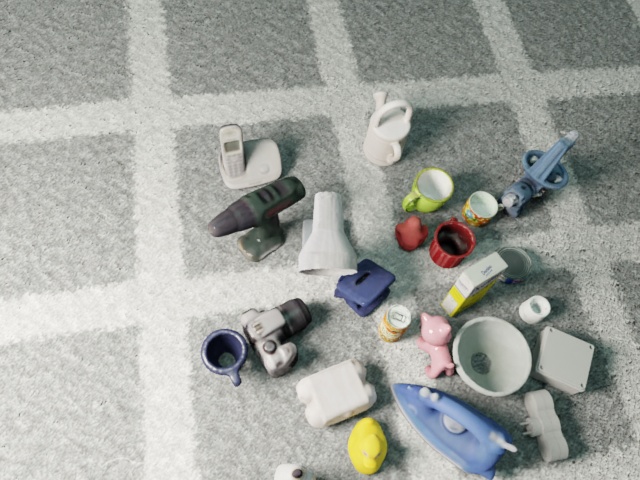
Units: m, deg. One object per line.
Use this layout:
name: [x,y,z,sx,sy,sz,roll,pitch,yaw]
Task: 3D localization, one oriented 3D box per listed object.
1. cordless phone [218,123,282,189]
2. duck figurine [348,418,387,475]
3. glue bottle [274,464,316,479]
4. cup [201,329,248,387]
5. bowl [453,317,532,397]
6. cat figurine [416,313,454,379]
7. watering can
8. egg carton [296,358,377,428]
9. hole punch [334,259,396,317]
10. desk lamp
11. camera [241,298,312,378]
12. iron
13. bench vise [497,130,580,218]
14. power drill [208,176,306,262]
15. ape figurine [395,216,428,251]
cordless phone: [-0.162,-0.203,1.312,0.148,0.185,0.094,-16,67,-13]
duck figurine: [0.096,0.395,1.106,0.077,0.086,0.104,6,64,-2]
glue bottle: [-0.042,0.425,1.029,0.078,0.173,0.037,11,64,0]
cup: [-0.183,0.245,1.145,0.092,0.095,0.117,-23,69,-15]
bowl: [0.352,0.251,1.207,0.167,0.075,0.167,2,64,-4]
cat figurine: [0.247,0.214,1.190,0.067,0.118,0.127,-12,66,-11]
watering can: [0.163,-0.277,1.375,0.101,0.194,0.172,-31,71,-18]
egg carton: [0.034,0.308,1.150,0.150,0.069,0.107,-20,68,-15]
hole punch: [0.095,0.098,1.245,0.109,0.091,0.101,-41,74,-21]
desk lamp: [0.011,0.004,1.214,0.118,0.213,0.203,1,64,-5]
camera: [-0.078,0.186,1.180,0.137,0.101,0.143,-29,70,-17]
iron: [0.257,0.347,1.114,0.258,0.141,0.119,33,66,10]
bench vise: [0.520,-0.149,1.334,0.121,0.220,0.208,29,65,9]
power drill: [-0.132,-0.037,1.222,0.230,0.208,0.075,-37,73,-20]
ape figurine: [0.212,-0.023,1.314,0.077,0.092,0.076,22,64,5]
